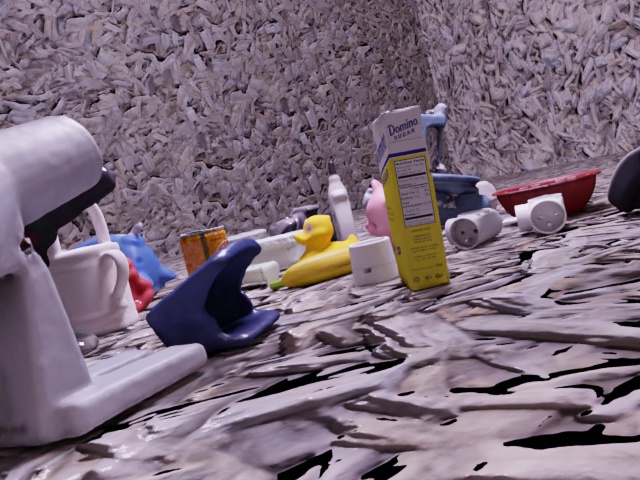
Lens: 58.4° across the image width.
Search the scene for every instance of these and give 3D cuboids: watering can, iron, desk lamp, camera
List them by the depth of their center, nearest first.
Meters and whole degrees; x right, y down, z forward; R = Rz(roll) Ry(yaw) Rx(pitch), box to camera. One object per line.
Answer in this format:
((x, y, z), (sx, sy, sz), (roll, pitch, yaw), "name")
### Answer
((-0.201, 0.024, 0.379), (0.117, 0.213, 0.204), (-11, 5, 31), "desk lamp")
((-0.331, 0.034, 0.792), (0.172, 0.194, 0.101), (-12, 4, 12), "watering can")
((-0.401, 0.061, 1.026), (0.258, 0.141, 0.119), (-12, 4, 14), "iron")
((-0.023, -0.028, 1.293), (0.144, 0.101, 0.136), (-17, 6, -42), "camera")

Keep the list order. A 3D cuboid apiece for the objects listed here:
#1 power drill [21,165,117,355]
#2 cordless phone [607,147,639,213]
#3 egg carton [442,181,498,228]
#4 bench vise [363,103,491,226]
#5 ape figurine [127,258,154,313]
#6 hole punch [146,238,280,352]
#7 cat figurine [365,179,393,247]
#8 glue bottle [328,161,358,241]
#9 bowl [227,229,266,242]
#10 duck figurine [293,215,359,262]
((-0.328, 0.036, 0.657), (0.230, 0.208, 0.075), (-14, 5, -15), "power drill")
((0.419, -0.132, 0.694), (0.148, 0.185, 0.094), (-14, 4, -10), "cordless phone")
((0.271, -0.069, 1.121), (0.151, 0.069, 0.107), (-15, 5, -24), "egg carton")
((0.176, -0.113, 0.972), (0.208, 0.220, 0.121), (-15, 5, -21), "bench vise")
((-0.308, 0.072, 0.912), (0.078, 0.092, 0.076), (-15, 4, -18), "ape figurine")
((-0.102, 0.052, 0.525), (0.101, 0.091, 0.109), (-12, 4, 14), "hole punch")
((0.098, -0.027, 0.769), (0.067, 0.118, 0.128), (-12, 4, 18), "cat figurine")
((0.039, -0.064, 1.082), (0.037, 0.173, 0.078), (-14, 4, -5), "glue bottle")
((-0.190, 0.029, 1.237), (0.167, 0.075, 0.167), (-13, 4, 1), "bowl")
((0.008, 0.003, 0.877), (0.104, 0.086, 0.077), (-14, 4, -8), "duck figurine")
